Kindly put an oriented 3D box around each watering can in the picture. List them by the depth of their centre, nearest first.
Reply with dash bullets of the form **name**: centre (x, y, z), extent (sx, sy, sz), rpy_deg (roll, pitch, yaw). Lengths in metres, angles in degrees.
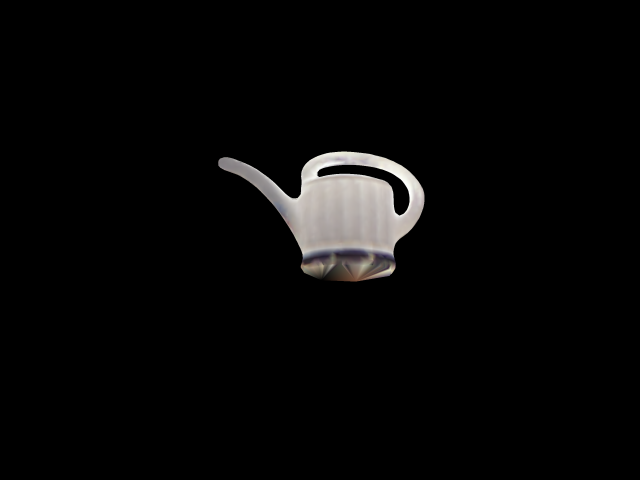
- **watering can**: centre (0.003, -0.043, 0.850), extent (0.348, 0.228, 0.102), rpy_deg (1, -19, -3)
